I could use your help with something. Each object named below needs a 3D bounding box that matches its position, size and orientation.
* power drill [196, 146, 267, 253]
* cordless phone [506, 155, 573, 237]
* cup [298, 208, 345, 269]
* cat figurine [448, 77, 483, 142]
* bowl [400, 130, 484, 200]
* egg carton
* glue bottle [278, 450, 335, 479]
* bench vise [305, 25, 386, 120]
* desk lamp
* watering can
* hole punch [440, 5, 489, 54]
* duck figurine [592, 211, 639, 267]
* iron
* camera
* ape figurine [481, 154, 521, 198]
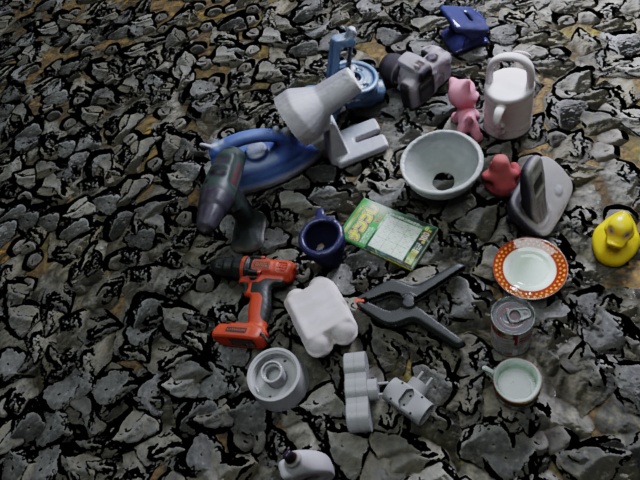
[{"bbox_3d":[-0.178,-0.064,1.162,0.075,0.209,0.229,-4,57,13],"label":"power drill"},{"bbox_3d":[0.405,-0.107,1.045,0.093,0.185,0.148,22,67,27],"label":"cordless phone"},{"bbox_3d":[0.010,0.004,1.137,0.091,0.095,0.117,-11,56,9],"label":"cup"},{"bbox_3d":[0.311,-0.288,1.227,0.067,0.118,0.128,-8,57,11],"label":"cat figurine"},{"bbox_3d":[0.250,-0.141,1.176,0.167,0.075,0.167,-7,57,11],"label":"bowl"},{"bbox_3d":[0.002,0.142,1.066,0.107,0.069,0.150,-29,55,-4],"label":"egg carton"},{"bbox_3d":[-0.030,0.349,0.880,0.078,0.173,0.037,-26,55,-2],"label":"glue bottle"},{"bbox_3d":[0.039,-0.361,1.285,0.207,0.220,0.121,-33,56,-7],"label":"bench vise"},{"bbox_3d":[0.025,-0.260,1.229,0.203,0.214,0.117,-22,55,1],"label":"desk lamp"},{"bbox_3d":[0.387,-0.312,1.175,0.100,0.194,0.173,-4,57,13],"label":"watering can"},{"bbox_3d":[0.348,-0.524,1.384,0.101,0.091,0.108,-21,55,1],"label":"hole punch"},{"bbox_3d":[0.528,-0.015,1.013,0.077,0.086,0.105,18,65,25],"label":"duck figurine"},{"bbox_3d":[-0.134,-0.200,1.278,0.258,0.142,0.118,-16,55,5],"label":"iron"},{"bbox_3d":[0.214,-0.402,1.337,0.143,0.101,0.136,-43,57,-13],"label":"camera"},{"bbox_3d":[0.358,-0.134,1.132,0.077,0.092,0.076,-2,58,15],"label":"ape figurine"}]
